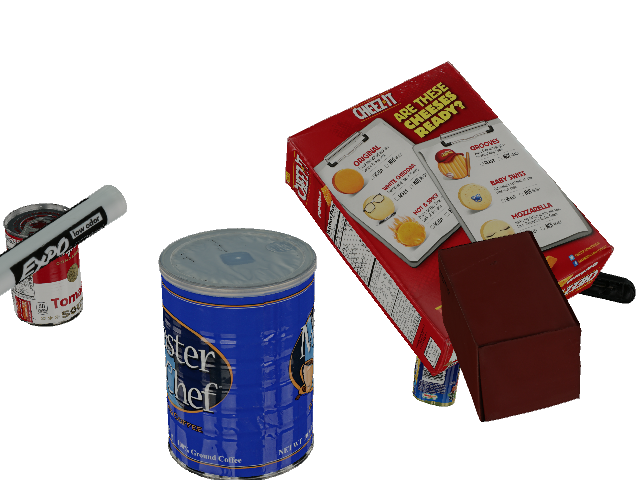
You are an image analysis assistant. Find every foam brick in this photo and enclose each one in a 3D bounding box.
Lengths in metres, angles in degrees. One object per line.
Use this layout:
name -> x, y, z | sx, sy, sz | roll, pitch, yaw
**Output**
foam brick -> 0.093, 0.041, 0.533 | 0.051, 0.053, 0.078 | -11, 38, -2

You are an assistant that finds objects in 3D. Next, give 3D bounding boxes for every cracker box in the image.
cracker box -> 0.096, -0.021, 0.846 | 0.164, 0.214, 0.072 | -27, -26, -21

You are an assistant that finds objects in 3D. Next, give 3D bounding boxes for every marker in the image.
marker -> -0.149, 0.007, 0.551 | 0.020, 0.020, 0.120 | 0, 30, 44

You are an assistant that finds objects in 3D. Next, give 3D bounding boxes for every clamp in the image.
clamp -> 0.226, 0.033, 1.060 | 0.120, 0.039, 0.171 | -8, 31, -15

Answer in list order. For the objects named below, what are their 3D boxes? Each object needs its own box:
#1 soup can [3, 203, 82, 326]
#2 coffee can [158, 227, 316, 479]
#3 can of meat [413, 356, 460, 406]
soup can -> -0.268, 0.024, 1.039 | 0.068, 0.102, 0.068 | 1, 28, -1
coffee can -> -0.054, 0.075, 0.718 | 0.103, 0.140, 0.103 | 1, 21, 0
can of meat -> 0.144, 0.142, 1.298 | 0.057, 0.084, 0.102 | 9, 21, 5
